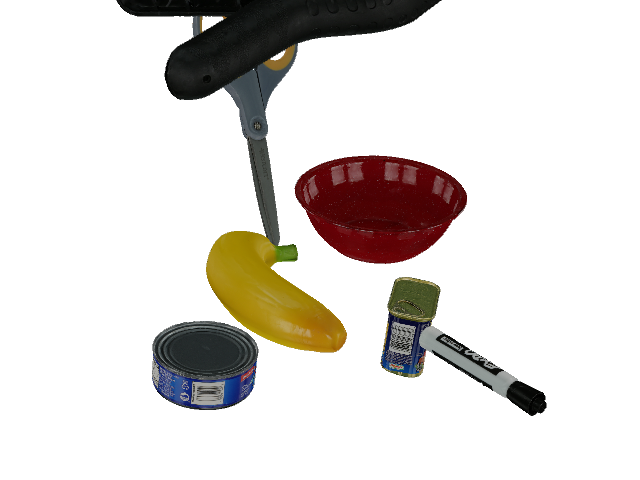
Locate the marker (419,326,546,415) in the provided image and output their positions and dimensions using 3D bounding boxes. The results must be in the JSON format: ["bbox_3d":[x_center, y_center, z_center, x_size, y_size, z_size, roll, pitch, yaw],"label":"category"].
[{"bbox_3d":[0.121,0.098,0.803,0.020,0.020,0.121,0,21,-41],"label":"marker"}]

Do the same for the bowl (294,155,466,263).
[{"bbox_3d":[0.055,-0.024,1.012,0.162,0.055,0.162,2,29,-1],"label":"bowl"}]

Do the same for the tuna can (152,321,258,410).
[{"bbox_3d":[-0.094,0.101,0.870,0.086,0.034,0.086,5,26,-3],"label":"tuna can"}]

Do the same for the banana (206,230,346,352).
[{"bbox_3d":[-0.035,0.024,0.661,0.069,0.037,0.198,-3,16,-9],"label":"banana"}]

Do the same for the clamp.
[{"bbox_3d":[-0.010,-0.112,0.506,0.171,0.039,0.120,-13,43,-6],"label":"clamp"}]

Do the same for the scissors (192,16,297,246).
[{"bbox_3d":[-0.039,-0.101,0.842,0.096,0.202,0.016,-23,1,-30],"label":"scissors"}]

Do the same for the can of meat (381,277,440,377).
[{"bbox_3d":[0.107,0.105,1.288,0.057,0.084,0.102,11,24,7],"label":"can of meat"}]
